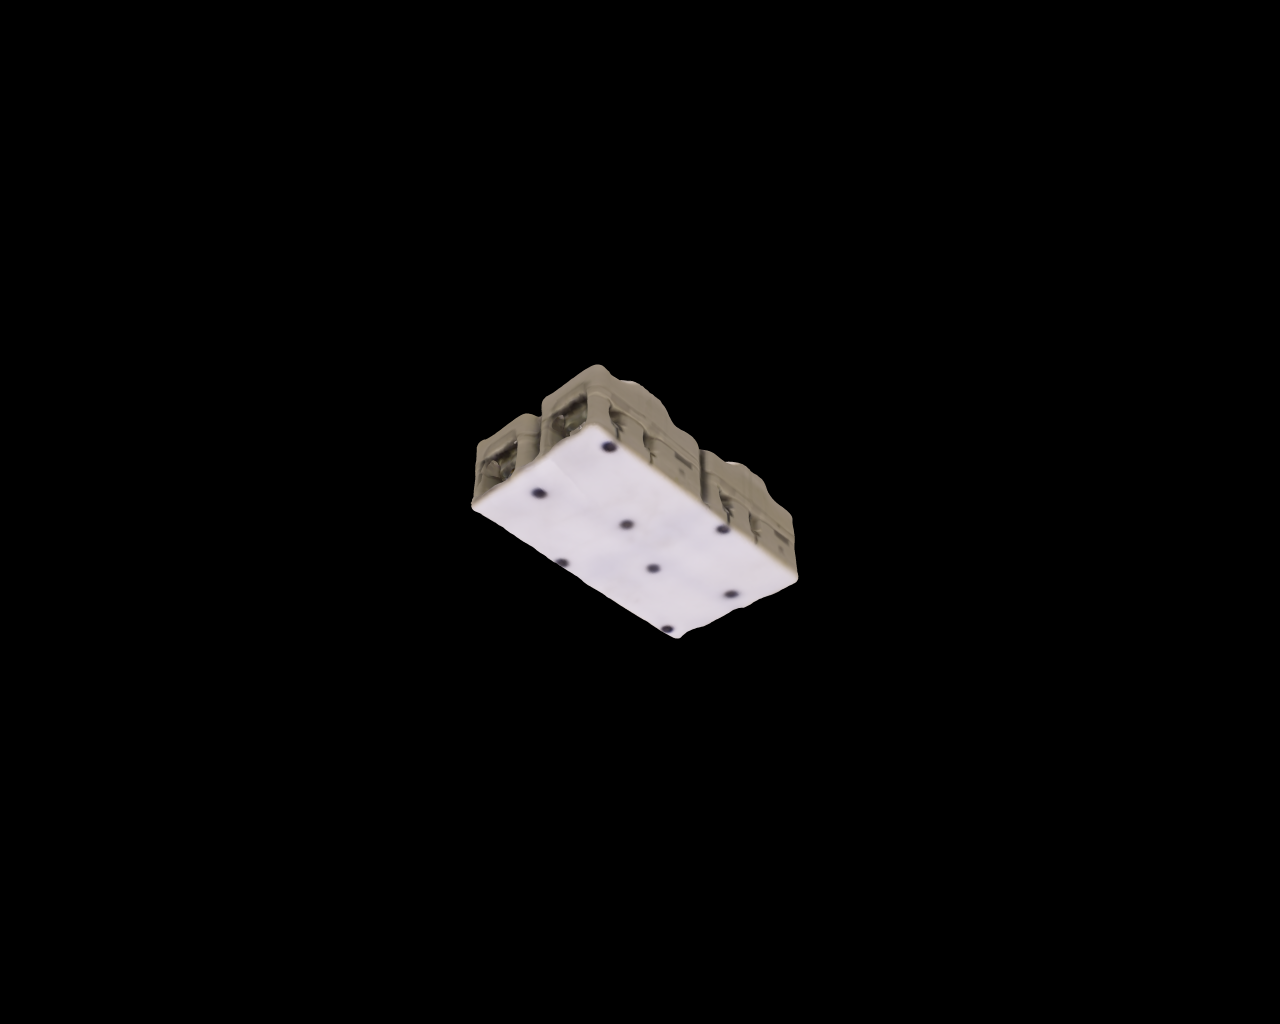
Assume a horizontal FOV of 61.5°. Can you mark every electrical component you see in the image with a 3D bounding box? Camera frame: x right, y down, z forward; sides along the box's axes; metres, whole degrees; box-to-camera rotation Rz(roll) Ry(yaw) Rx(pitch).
[{"bbox_3d":[0.001,-0.003,0.650,0.105,0.060,0.186,-30,-49,31],"label":"electrical component"}]
